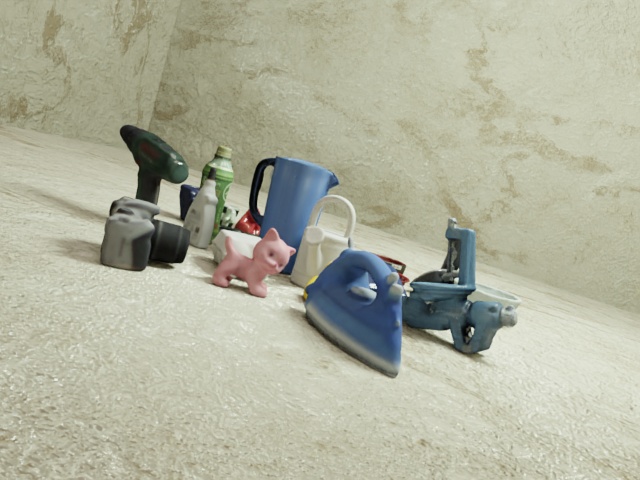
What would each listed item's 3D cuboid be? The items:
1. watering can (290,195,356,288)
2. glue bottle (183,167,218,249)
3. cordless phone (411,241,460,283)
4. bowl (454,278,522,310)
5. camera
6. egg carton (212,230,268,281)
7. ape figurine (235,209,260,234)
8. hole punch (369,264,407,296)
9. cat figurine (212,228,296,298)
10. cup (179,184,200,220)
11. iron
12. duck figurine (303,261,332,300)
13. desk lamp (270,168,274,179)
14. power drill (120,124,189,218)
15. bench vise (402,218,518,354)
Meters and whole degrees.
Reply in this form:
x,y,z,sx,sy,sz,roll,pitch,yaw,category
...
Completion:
x,y,z,sx,sy,sz,roll,pitch,yaw,category
0.013,0.005,1.159,0.101,0.194,0.173,16,7,-5,watering can
-0.250,-0.072,1.237,0.077,0.173,0.037,23,9,41,glue bottle
0.320,0.062,1.475,0.093,0.185,0.148,22,9,39,cordless phone
0.398,0.153,1.397,0.167,0.075,0.167,16,7,-2,bowl
-0.285,-0.009,0.953,0.137,0.101,0.143,14,7,-20,camera
-0.148,0.030,1.099,0.107,0.069,0.150,13,8,-25,egg carton
-0.184,-0.045,1.514,0.075,0.092,0.078,22,9,40,ape figurine
0.117,0.093,1.138,0.109,0.091,0.101,14,8,-23,hole punch
-0.108,0.031,0.983,0.128,0.118,0.067,16,7,-9,cat figurine
-0.335,-0.091,1.512,0.092,0.095,0.117,16,7,-5,cup
0.072,0.087,0.863,0.119,0.141,0.257,13,8,-25,iron
0.019,0.079,1.033,0.078,0.086,0.104,12,8,-35,duck figurine
-0.108,-0.103,1.649,0.118,0.213,0.202,11,9,-39,desk lamp
-0.385,-0.133,1.250,0.228,0.208,0.076,21,8,33,power drill
0.263,0.081,1.040,0.207,0.220,0.122,19,7,17,bench vise
